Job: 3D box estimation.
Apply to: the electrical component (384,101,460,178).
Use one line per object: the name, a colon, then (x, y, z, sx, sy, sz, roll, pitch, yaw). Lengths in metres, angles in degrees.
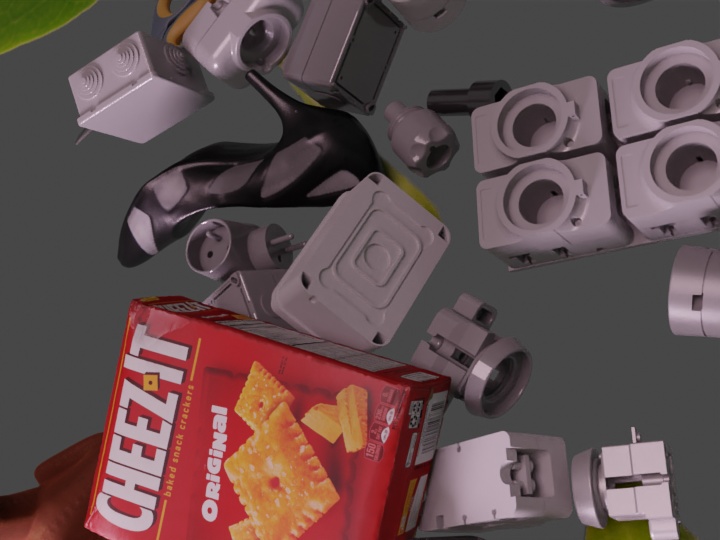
electrical component: (0.041, -0.101, 0.798, 0.043, 0.043, 0.062, -47, 55, 11)

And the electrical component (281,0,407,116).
electrical component: (-0.012, -0.179, 0.846, 0.061, 0.062, 0.096, 18, 84, 35)

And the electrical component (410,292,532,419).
electrical component: (0.076, 0.063, 0.712, 0.057, 0.058, 0.078, 31, 92, 38)

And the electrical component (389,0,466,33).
electrical component: (0.048, -0.219, 0.830, 0.055, 0.047, 0.055, -11, 69, 29)

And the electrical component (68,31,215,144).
electrical component: (-0.190, -0.157, 0.930, 0.100, 0.100, 0.048, -26, 75, 23)

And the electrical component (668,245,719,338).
electrical component: (0.215, 0.014, 0.643, 0.047, 0.055, 0.055, 6, 78, 30)

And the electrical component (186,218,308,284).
electrical component: (-0.078, -0.013, 0.822, 0.079, 0.077, 0.044, -17, 65, 27)

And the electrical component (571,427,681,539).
electrical component: (0.159, 0.129, 0.645, 0.055, 0.048, 0.066, -10, 69, 21)

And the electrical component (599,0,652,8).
electrical component: (0.191, -0.220, 0.707, 0.108, 0.108, 0.060, -34, 65, 19)

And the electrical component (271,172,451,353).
electrical component: (0.000, 0.000, 0.741, 0.113, 0.078, 0.057, -57, 11, -31)

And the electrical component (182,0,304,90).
electrical component: (-0.096, -0.205, 0.913, 0.095, 0.054, 0.059, -51, 55, 8)

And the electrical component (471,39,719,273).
electrical component: (0.168, -0.073, 0.697, 0.186, 0.060, 0.105, -13, 68, 29)

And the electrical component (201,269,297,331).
electrical component: (-0.084, 0.047, 0.809, 0.096, 0.061, 0.061, -39, 65, 40)

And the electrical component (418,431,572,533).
electrical component: (0.084, 0.134, 0.671, 0.089, 0.056, 0.050, -27, 60, 48)
